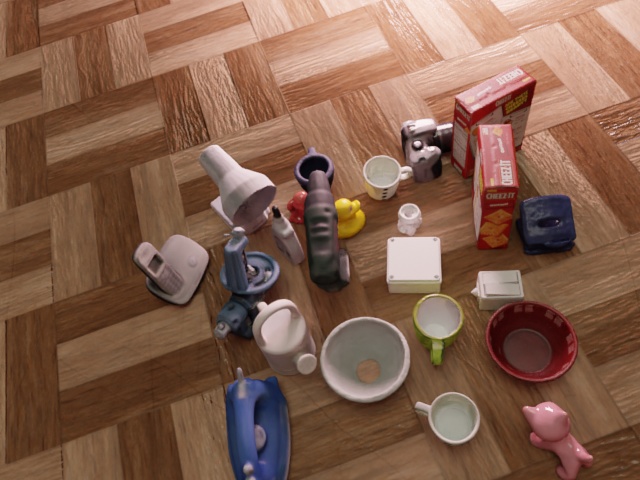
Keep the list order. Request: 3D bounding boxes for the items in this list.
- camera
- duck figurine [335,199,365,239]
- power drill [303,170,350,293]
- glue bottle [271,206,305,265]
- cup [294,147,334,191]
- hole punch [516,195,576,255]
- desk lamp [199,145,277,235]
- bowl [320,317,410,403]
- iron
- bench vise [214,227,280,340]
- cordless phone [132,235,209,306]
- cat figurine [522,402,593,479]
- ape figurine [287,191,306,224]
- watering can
[{"bbox_3d":[0.264,-0.227,1.334,0.136,0.101,0.143,-12,56,2],"label":"camera"},{"bbox_3d":[0.047,-0.054,1.269,0.104,0.086,0.077,-21,56,-4],"label":"duck figurine"},{"bbox_3d":[0.011,0.004,1.163,0.075,0.209,0.229,-7,56,5],"label":"power drill"},{"bbox_3d":[-0.077,-0.018,1.214,0.037,0.173,0.078,-38,59,-15],"label":"glue bottle"},{"bbox_3d":[-0.010,-0.149,1.335,0.091,0.095,0.117,-10,56,3],"label":"cup"},{"bbox_3d":[0.467,-0.031,1.177,0.108,0.091,0.101,-8,56,5],"label":"hole punch"},{"bbox_3d":[-0.183,-0.100,1.262,0.118,0.214,0.202,-39,59,-15],"label":"desk lamp"},{"bbox_3d":[0.087,0.235,1.081,0.167,0.075,0.167,-4,57,7],"label":"bowl"},{"bbox_3d":[-0.116,0.355,0.998,0.118,0.142,0.258,-12,56,2],"label":"iron"},{"bbox_3d":[-0.148,0.088,1.130,0.121,0.220,0.207,-2,57,9],"label":"bench vise"},{"bbox_3d":[-0.320,0.040,1.211,0.094,0.185,0.147,10,60,16],"label":"cordless phone"},{"bbox_3d":[0.395,0.322,0.945,0.067,0.118,0.127,-35,58,-13],"label":"cat figurine"},{"bbox_3d":[-0.038,-0.077,1.295,0.076,0.092,0.077,-28,57,-9],"label":"ape figurine"},{"bbox_3d":[-0.066,0.178,1.072,0.172,0.194,0.101,24,64,23],"label":"watering can"}]
